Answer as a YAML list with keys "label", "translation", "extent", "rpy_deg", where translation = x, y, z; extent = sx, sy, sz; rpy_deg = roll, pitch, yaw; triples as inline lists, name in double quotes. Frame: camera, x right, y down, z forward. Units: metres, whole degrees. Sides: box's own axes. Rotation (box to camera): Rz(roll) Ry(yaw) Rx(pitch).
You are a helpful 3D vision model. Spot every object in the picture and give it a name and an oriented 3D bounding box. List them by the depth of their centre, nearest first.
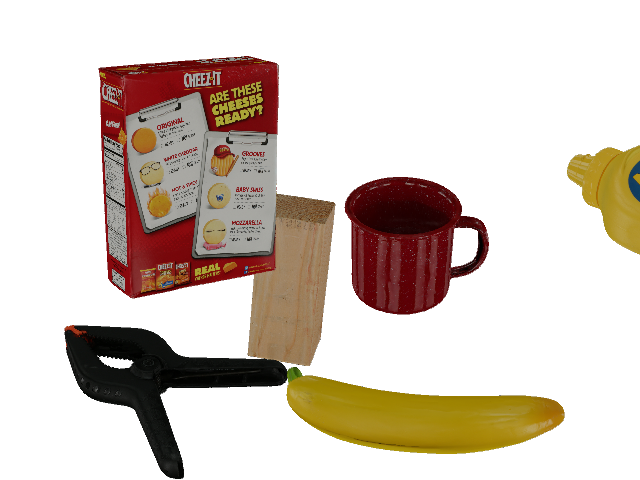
- label: "mustard bottle"
  translation: [0.235, -0.017, 0.660]
  extent: [0.096, 0.058, 0.192]
  rpy_deg: [-29, 38, -32]
- label: "banana"
  translation: [0.056, 0.111, 0.701]
  extent: [0.198, 0.037, 0.069]
  rpy_deg: [7, 32, 21]
- label: "mug"
  translation: [0.078, 0.006, 0.869]
  extent: [0.117, 0.081, 0.093]
  rpy_deg: [-2, 33, -1]
- label: "clamp"
  translation: [-0.146, 0.123, 0.978]
  extent: [0.210, 0.036, 0.164]
  rpy_deg: [26, 38, 31]
- label: "cracker box"
  translation: [-0.126, -0.065, 1.038]
  extent: [0.163, 0.214, 0.072]
  rpy_deg: [-11, 21, -32]
- label: "wood block"
  translation: [-0.040, 0.052, 1.438]
  extent: [0.090, 0.206, 0.090]
  rpy_deg: [9, 22, 6]
